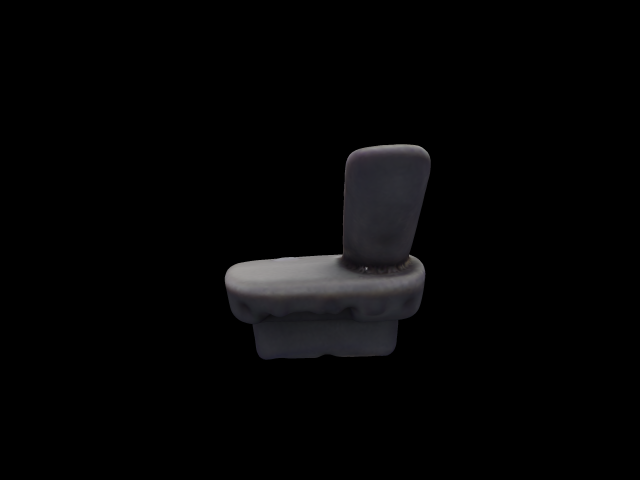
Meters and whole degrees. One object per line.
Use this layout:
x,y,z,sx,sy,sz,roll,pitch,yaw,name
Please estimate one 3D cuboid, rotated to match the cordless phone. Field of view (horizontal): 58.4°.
0.004,0.001,0.400,0.147,0.185,0.094,-6,50,-4,cordless phone
